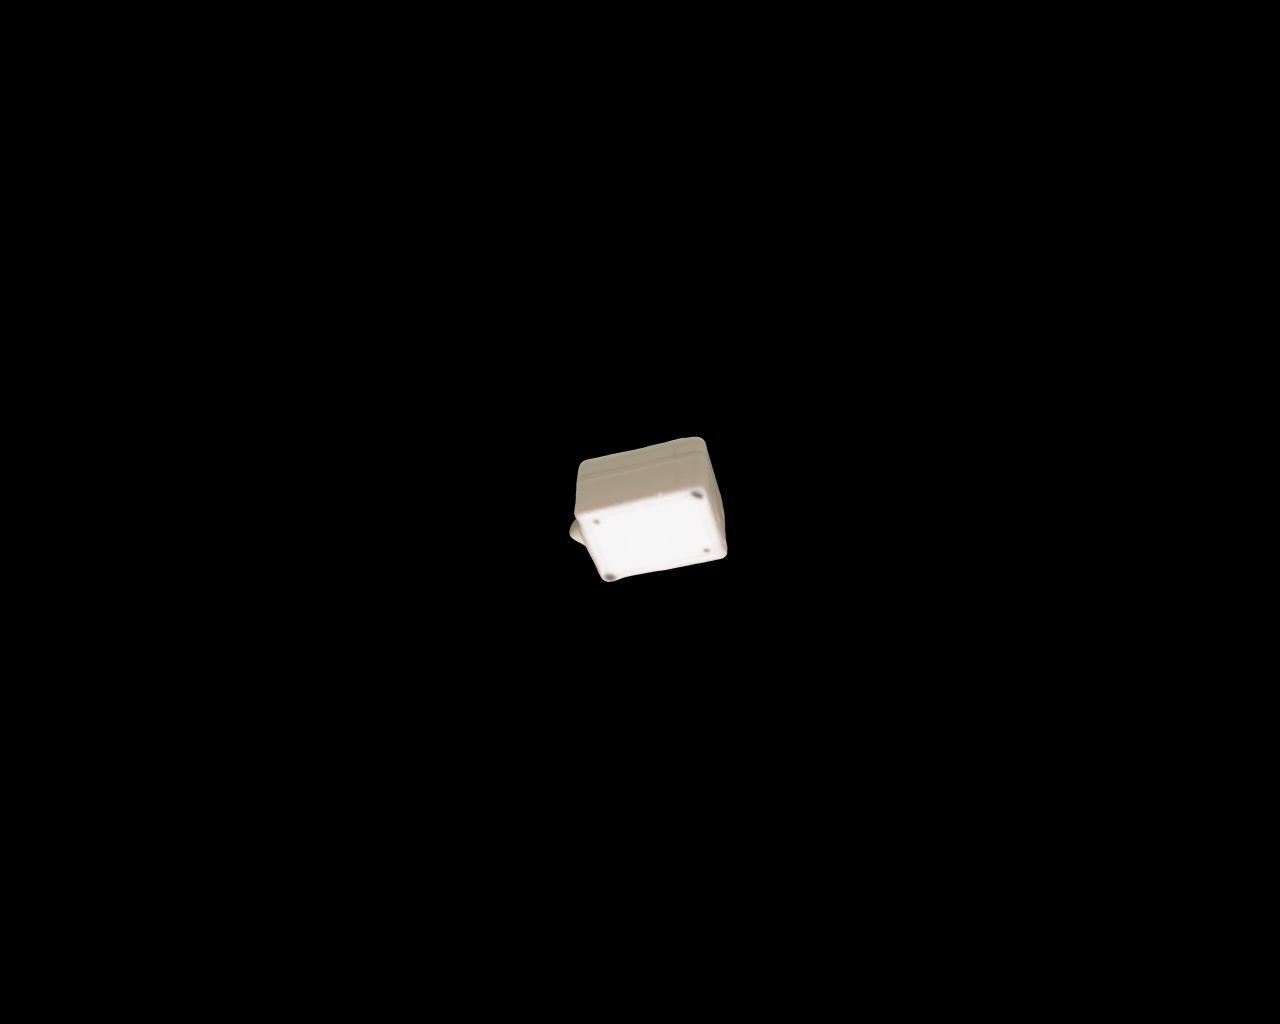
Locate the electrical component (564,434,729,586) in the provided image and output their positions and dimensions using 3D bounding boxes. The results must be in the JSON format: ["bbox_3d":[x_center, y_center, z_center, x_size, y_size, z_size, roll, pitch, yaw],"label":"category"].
[{"bbox_3d":[0.001,-0.003,0.650,0.096,0.061,0.061,-12,40,10],"label":"electrical component"}]
